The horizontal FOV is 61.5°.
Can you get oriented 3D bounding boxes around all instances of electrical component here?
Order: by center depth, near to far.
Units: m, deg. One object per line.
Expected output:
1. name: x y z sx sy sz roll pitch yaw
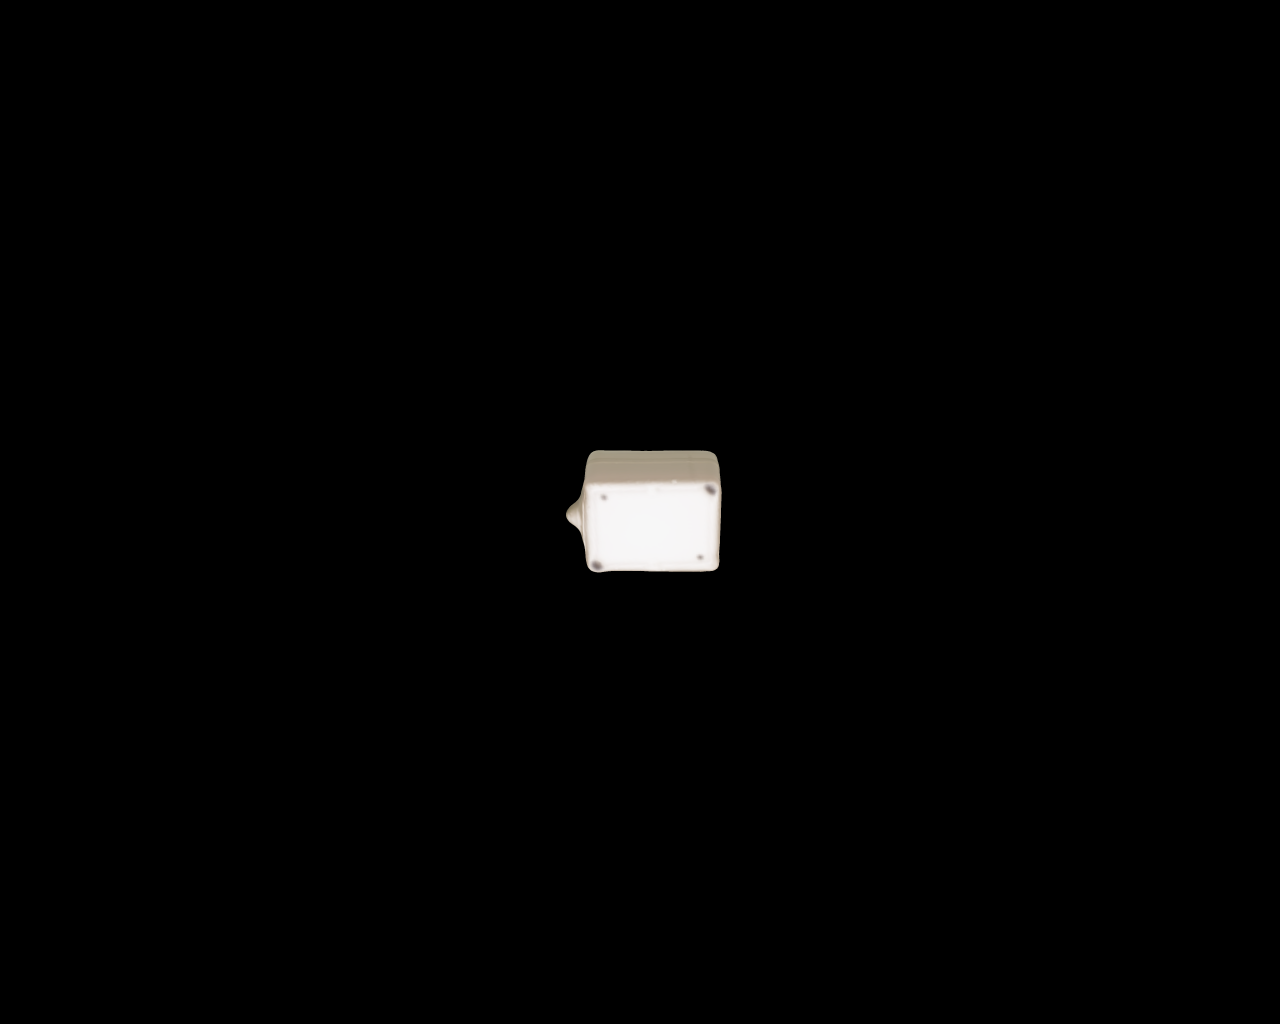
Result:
1. electrical component: 0.001 -0.003 0.650 0.096 0.061 0.061 0 25 0
